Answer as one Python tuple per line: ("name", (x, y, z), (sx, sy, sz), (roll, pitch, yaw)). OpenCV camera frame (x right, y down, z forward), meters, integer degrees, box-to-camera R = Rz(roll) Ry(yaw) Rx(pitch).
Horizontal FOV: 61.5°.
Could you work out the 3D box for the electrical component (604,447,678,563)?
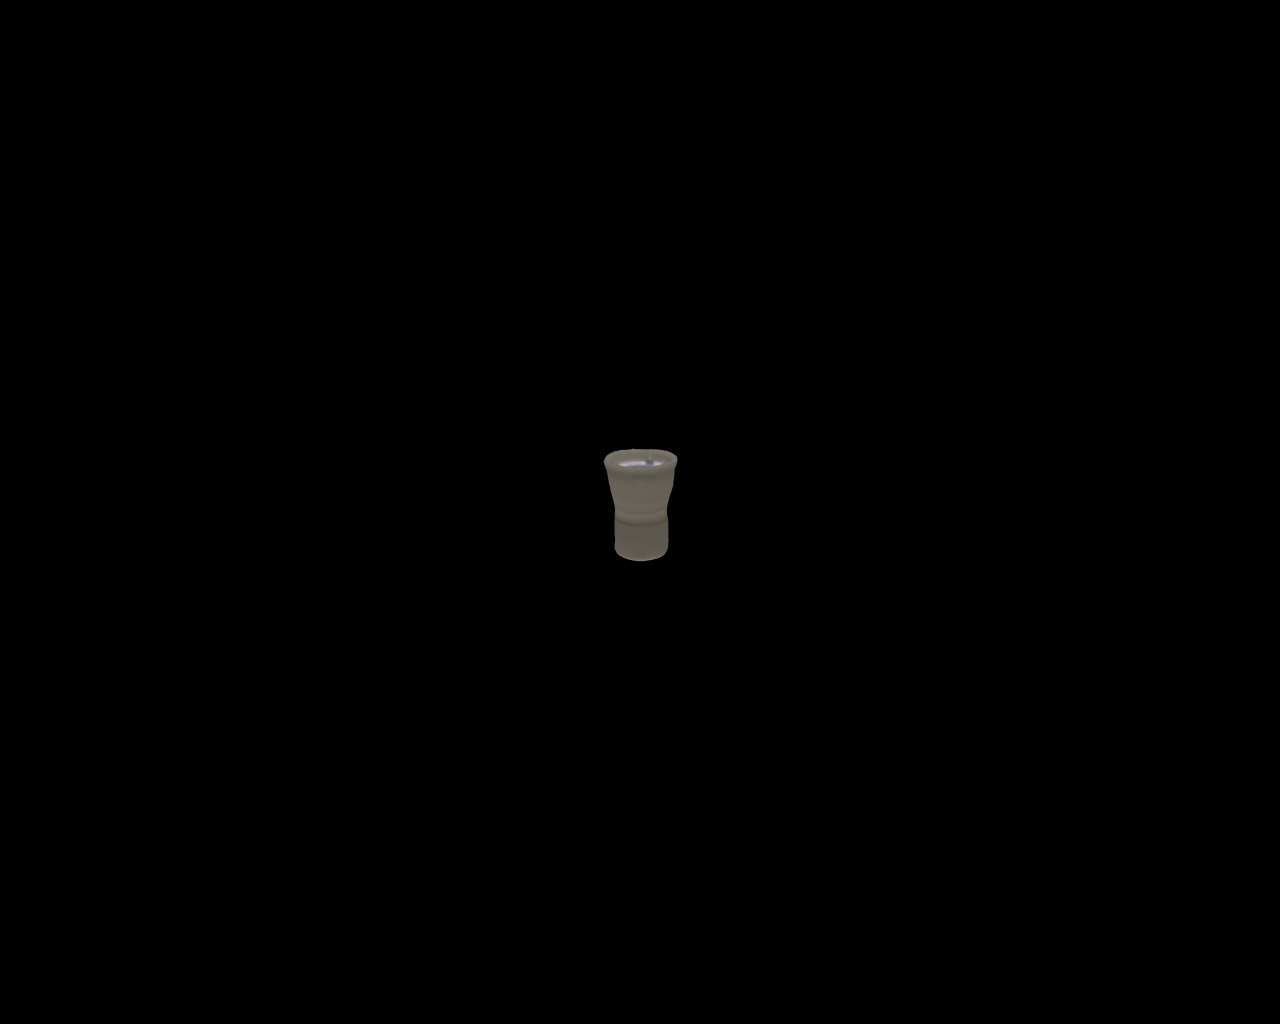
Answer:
("electrical component", (0.001, -0.003, 0.650), (0.044, 0.065, 0.044), (0, 20, 0))
